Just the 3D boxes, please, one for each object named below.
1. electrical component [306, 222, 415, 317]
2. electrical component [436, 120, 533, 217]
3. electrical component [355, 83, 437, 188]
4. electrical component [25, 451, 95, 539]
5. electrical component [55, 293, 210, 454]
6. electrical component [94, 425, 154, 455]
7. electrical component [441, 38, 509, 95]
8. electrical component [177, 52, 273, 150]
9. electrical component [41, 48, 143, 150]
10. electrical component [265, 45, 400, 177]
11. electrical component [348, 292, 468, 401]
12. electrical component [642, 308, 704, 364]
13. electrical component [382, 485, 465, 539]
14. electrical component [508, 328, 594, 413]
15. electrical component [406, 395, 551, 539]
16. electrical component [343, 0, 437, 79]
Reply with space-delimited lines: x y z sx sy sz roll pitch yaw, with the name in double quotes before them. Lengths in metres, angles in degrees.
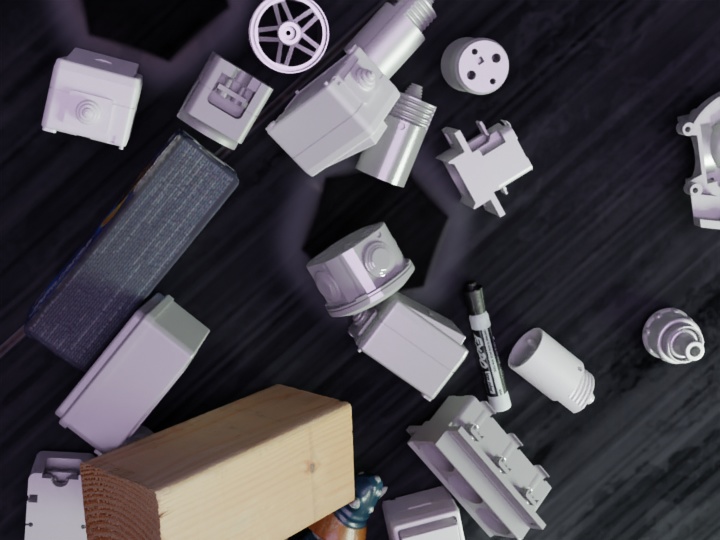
"electrical component" 0.000 0.000 0.881 0.080 0.080 0.051 -30 100 -1
"electrical component" 0.105 -0.089 0.896 0.064 0.042 0.081 -31 106 -3
"electrical component" 0.031 -0.113 0.877 0.043 0.043 0.081 20 99 -13
"electrical component" -0.250 0.201 0.899 0.050 0.055 0.089 5 102 -10
"electrical component" -0.177 0.080 0.853 0.056 0.108 0.108 39 94 -5
"electrical component" -0.186 0.170 0.902 0.078 0.057 0.058 42 94 -15
"electrical component" 0.093 -0.165 0.869 0.045 0.055 0.045 -2 103 -9
"electrical component" -0.105 -0.130 0.828 0.050 0.089 0.055 30 97 -14
"electrical component" -0.199 -0.130 0.809 0.062 0.096 0.061 13 100 -12
"electrical component" -0.014 -0.123 0.836 0.061 0.061 0.096 46 135 -15
"electrical component" 0.037 0.053 0.907 0.096 0.061 0.061 36 95 -15
"electrical component" 0.282 0.063 0.948 0.048 0.062 0.048 -2 103 -9
"electrical component" 0.062 0.252 0.958 0.062 0.061 0.096 -13 105 -6
"electrical component" 0.175 0.092 0.948 0.081 0.043 0.043 38 95 -15
"electrical component" 0.108 0.171 0.941 0.121 0.079 0.063 50 62 -16
"electrical component" 0.030 -0.191 0.859 0.043 0.043 0.081 42 94 -15
